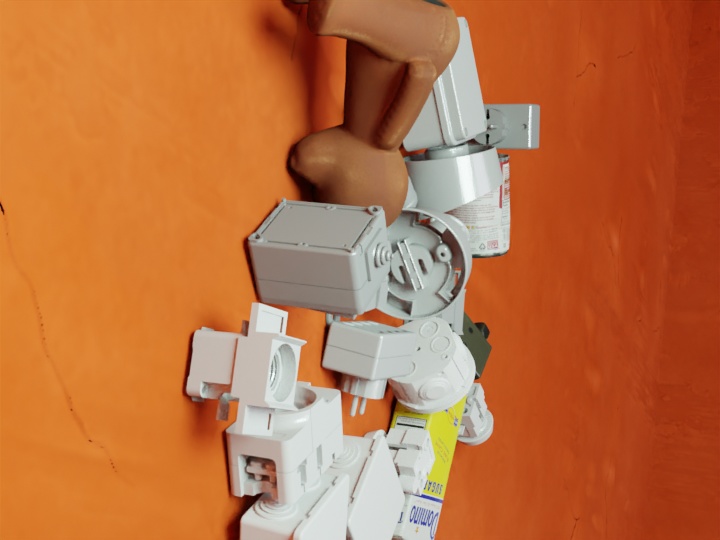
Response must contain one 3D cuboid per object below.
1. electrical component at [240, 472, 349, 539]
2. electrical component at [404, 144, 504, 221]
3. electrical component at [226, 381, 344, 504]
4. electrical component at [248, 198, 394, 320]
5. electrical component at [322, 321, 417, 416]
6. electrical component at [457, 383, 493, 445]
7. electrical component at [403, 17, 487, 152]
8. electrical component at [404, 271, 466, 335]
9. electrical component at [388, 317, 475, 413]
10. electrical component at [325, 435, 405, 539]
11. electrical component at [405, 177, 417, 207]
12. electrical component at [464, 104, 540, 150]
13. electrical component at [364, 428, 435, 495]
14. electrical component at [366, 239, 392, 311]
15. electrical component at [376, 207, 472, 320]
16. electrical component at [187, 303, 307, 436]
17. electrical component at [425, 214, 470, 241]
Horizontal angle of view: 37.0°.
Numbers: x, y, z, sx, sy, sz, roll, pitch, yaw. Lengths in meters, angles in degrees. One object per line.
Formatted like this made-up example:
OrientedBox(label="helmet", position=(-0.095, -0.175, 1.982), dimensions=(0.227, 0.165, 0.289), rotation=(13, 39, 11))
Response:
OrientedBox(label="electrical component", position=(-0.048, 0.197, 0.766), dimensions=(0.100, 0.048, 0.099), rotation=(-39, 137, -62))
OrientedBox(label="electrical component", position=(0.082, -0.082, 0.991), dimensions=(0.099, 0.099, 0.064), rotation=(-31, 115, -63))
OrientedBox(label="electrical component", position=(-0.051, 0.116, 0.757), dimensions=(0.089, 0.050, 0.055), rotation=(-36, 127, -61))
OrientedBox(label="electrical component", position=(-0.021, -0.006, 0.754), dimensions=(0.061, 0.096, 0.061), rotation=(-57, 146, -50))
OrientedBox(label="electrical component", position=(0.005, 0.084, 0.891), dimensions=(0.083, 0.047, 0.075), rotation=(5, 98, -67))
OrientedBox(label="electrical component", position=(0.116, 0.157, 1.165), dimensions=(0.055, 0.048, 0.066), rotation=(62, 37, -38))
OrientedBox(label="electrical component", position=(0.069, -0.168, 0.969), dimensions=(0.078, 0.057, 0.113), rotation=(-30, 110, -63))
OrientedBox(label="electrical component", position=(0.073, 0.039, 1.050), dimensions=(0.064, 0.042, 0.081), rotation=(6, 87, -66))
OrientedBox(label="electrical component", position=(0.061, 0.086, 0.982), dimensions=(0.051, 0.080, 0.080), rotation=(60, 40, -44))
OrientedBox(label="electrical component", position=(-0.007, 0.192, 0.875), dimensions=(0.099, 0.048, 0.099), rotation=(-64, 148, -42))
OrientedBox(label="electrical component", position=(0.028, -0.074, 0.939), dimensions=(0.061, 0.035, 0.035), rotation=(67, 34, -41))
OrientedBox(label="electrical component", position=(0.138, -0.150, 1.125), dimensions=(0.076, 0.083, 0.047), rotation=(-17, 108, -66))
OrientedBox(label="electrical component", position=(0.031, 0.167, 0.952), dimensions=(0.066, 0.055, 0.048), rotation=(-61, 146, -46))
OrientedBox(label="electrical component", position=(0.000, 0.000, 0.871), dimensions=(0.066, 0.048, 0.055), rotation=(-16, 116, -66))
OrientedBox(label="electrical component", position=(0.046, -0.007, 0.914), dimensions=(0.064, 0.099, 0.099), rotation=(-30, 120, -70))
OrientedBox(label="electrical component", position=(-0.073, 0.062, 0.682), dimensions=(0.042, 0.064, 0.081), rotation=(28, 68, -67))
OrientedBox(label="electrical component", position=(0.076, -0.021, 1.049), dimensions=(0.062, 0.048, 0.048), rotation=(-59, 145, -36))
